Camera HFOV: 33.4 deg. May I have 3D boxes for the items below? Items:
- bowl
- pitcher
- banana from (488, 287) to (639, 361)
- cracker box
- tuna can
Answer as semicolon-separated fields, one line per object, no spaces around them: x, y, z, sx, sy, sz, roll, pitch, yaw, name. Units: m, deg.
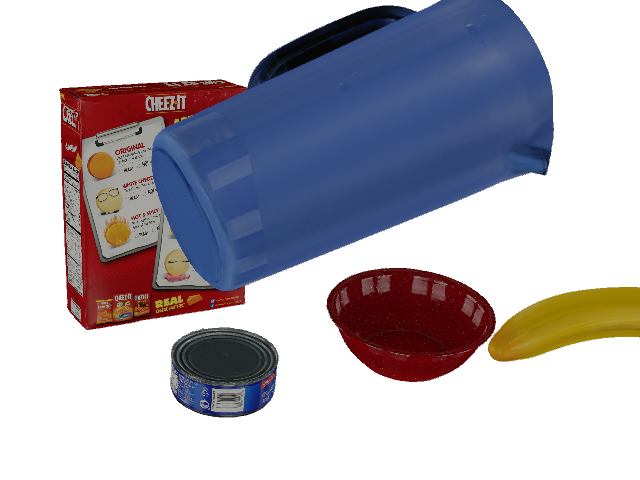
0.085;0.088;1.028;0.162;0.055;0.162;3;28;-2;bowl
0.014;-0.069;0.695;0.242;0.145;0.149;-24;10;-19;pitcher
0.217;0.062;0.781;0.197;0.037;0.069;2;34;-4;banana
-0.153;-0.037;0.992;0.163;0.214;0.072;-8;19;-30;cracker box
-0.077;0.105;0.856;0.086;0.034;0.086;5;25;-2;tuna can
